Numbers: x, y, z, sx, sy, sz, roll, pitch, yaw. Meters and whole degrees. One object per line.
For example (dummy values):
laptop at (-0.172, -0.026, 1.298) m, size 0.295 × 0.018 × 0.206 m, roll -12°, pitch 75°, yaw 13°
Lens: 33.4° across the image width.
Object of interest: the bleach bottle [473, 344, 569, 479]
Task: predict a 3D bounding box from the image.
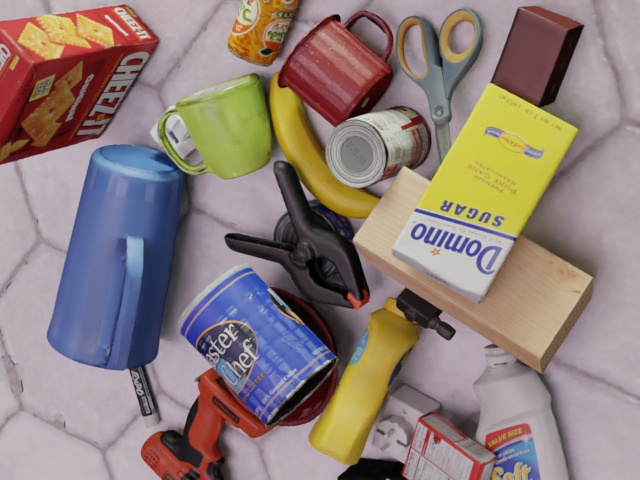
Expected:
bleach bottle at (0.196, 0.227, 1.073) m, size 0.103 × 0.067 × 0.251 m, roll -9°, pitch 95°, yaw 35°

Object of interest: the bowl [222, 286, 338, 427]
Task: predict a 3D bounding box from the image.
bowl at (-0.039, 0.122, 1.186) m, size 0.162 × 0.055 × 0.162 m, roll 9°, pitch 107°, yaw 29°

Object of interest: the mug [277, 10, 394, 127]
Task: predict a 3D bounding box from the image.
mug at (0.026, -0.171, 1.056) m, size 0.081 × 0.093 × 0.117 m, roll 42°, pitch 99°, yaw 9°

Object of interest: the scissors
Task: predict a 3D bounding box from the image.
scissors at (0.128, -0.133, 1.003) m, size 0.096 × 0.016 × 0.202 m, roll -28°, pitch 67°, yaw 22°

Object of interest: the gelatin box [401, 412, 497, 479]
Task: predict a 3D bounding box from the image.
gelatin box at (0.130, 0.228, 1.078) m, size 0.089 × 0.030 × 0.073 m, roll 32°, pitch 121°, yaw 39°

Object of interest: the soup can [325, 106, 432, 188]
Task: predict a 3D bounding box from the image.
soup can at (0.058, -0.092, 1.044) m, size 0.069 × 0.102 × 0.068 m, roll 9°, pitch 107°, yaw 28°

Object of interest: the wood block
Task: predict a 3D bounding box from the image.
wood block at (0.145, 0.028, 1.014) m, size 0.206 × 0.090 × 0.091 m, roll 32°, pitch 84°, yaw 19°

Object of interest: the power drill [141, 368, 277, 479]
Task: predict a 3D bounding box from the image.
power drill at (-0.117, 0.256, 1.268) m, size 0.184 × 0.057 × 0.188 m, roll 40°, pitch 119°, yaw 16°

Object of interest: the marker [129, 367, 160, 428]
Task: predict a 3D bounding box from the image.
marker at (-0.226, 0.175, 1.334) m, size 0.020 × 0.020 × 0.121 m, roll -12°, pitch 97°, yaw 33°

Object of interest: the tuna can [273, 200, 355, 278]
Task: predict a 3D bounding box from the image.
tuna can at (-0.008, 0.001, 1.148) m, size 0.086 × 0.033 × 0.086 m, roll 9°, pitch 107°, yaw 29°

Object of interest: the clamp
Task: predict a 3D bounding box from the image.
clamp at (-0.012, 0.001, 1.107) m, size 0.171 × 0.039 × 0.120 m, roll 33°, pitch 123°, yaw 13°

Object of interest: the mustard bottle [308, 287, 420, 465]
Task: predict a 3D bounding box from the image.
mustard bottle at (0.054, 0.134, 1.102) m, size 0.058 × 0.096 × 0.191 m, roll 27°, pitch 88°, yaw 6°

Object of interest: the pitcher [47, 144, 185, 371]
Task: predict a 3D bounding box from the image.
pitcher at (-0.227, 0.022, 1.226) m, size 0.149 × 0.144 × 0.243 m, roll 23°, pitch 111°, yaw 23°

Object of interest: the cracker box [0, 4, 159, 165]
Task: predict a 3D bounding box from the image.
cracker box at (-0.294, -0.167, 1.167) m, size 0.072 × 0.213 × 0.164 m, roll 47°, pitch 122°, yaw 10°

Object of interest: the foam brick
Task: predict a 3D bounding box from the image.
foam brick at (0.197, -0.168, 0.970) m, size 0.051 × 0.052 × 0.078 m, roll 28°, pitch 117°, yaw 22°

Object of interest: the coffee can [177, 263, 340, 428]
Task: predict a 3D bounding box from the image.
coffee can at (-0.064, 0.108, 1.103) m, size 0.140 × 0.102 × 0.103 m, roll 45°, pitch 121°, yaw 13°

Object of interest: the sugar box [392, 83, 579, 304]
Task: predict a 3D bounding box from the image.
sugar box at (0.146, -0.041, 0.954) m, size 0.093 × 0.048 × 0.176 m, roll 29°, pitch 83°, yaw 10°

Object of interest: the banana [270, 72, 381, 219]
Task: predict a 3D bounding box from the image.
banana at (0.002, -0.087, 1.121) m, size 0.070 × 0.037 × 0.198 m, roll -45°, pitch 80°, yaw 13°
